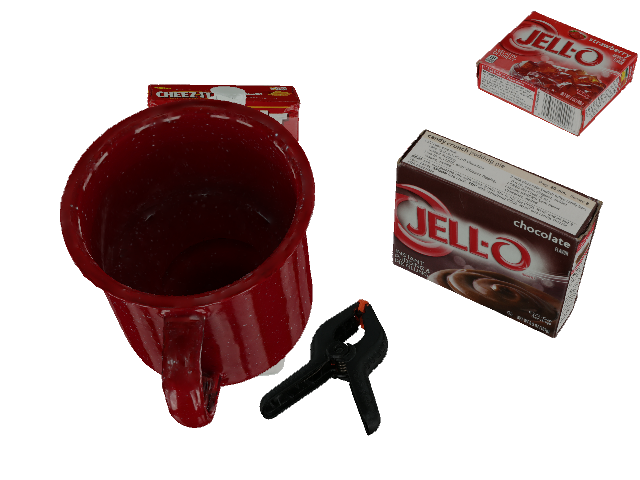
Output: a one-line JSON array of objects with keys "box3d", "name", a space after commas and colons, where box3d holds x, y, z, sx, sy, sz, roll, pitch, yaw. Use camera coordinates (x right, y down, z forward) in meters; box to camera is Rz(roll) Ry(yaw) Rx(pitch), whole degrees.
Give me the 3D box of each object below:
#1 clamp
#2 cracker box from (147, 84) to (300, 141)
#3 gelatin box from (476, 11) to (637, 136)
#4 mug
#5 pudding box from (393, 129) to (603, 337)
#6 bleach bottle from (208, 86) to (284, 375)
[{"box3d": [0.028, 0.127, 1.062, 0.120, 0.039, 0.171, 16, 47, 23], "name": "clamp"}, {"box3d": [-0.110, -0.061, 1.189, 0.164, 0.214, 0.072, -1, 24, -10], "name": "cracker box"}, {"box3d": [0.168, -0.122, 0.765, 0.089, 0.030, 0.073, 32, 59, 28], "name": "gelatin box"}, {"box3d": [-0.045, 0.016, 0.412, 0.093, 0.117, 0.081, -4, -33, 2], "name": "mug"}, {"box3d": [0.097, -0.004, 0.614, 0.114, 0.039, 0.090, 23, -35, 20], "name": "pudding box"}, {"box3d": [-0.076, -0.006, 0.921, 0.102, 0.251, 0.068, -1, 21, -13], "name": "bleach bottle"}]
